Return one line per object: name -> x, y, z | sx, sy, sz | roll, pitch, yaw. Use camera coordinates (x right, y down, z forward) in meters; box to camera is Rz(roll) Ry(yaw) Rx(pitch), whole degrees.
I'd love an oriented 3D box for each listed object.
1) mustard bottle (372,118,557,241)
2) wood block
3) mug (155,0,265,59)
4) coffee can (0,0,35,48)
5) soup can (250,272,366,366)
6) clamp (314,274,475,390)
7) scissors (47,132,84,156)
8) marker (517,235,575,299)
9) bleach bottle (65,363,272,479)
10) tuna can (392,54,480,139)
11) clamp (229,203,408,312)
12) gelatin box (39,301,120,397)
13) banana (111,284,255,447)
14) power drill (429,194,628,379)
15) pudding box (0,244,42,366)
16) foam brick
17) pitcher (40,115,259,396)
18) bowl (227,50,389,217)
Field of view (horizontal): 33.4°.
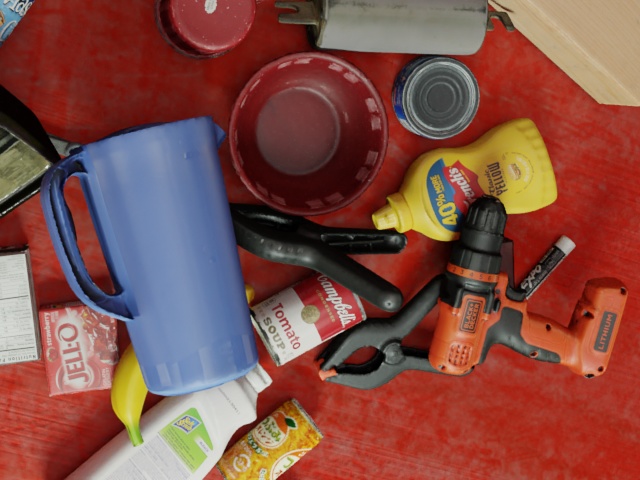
mustard bottle -> 0.144, -0.052, 1.104 | 0.191, 0.058, 0.096 | -21, 99, -10
wood block -> 0.261, -0.237, 1.089 | 0.206, 0.090, 0.091 | 37, 88, -17
mug -> -0.094, -0.221, 1.006 | 0.117, 0.081, 0.093 | -16, 102, -11
coffee can -> -0.311, -0.220, 0.942 | 0.102, 0.103, 0.140 | 36, 89, -16
soup can -> -0.014, 0.075, 1.081 | 0.102, 0.068, 0.068 | -28, 104, -8
clamp -> 0.082, 0.119, 1.125 | 0.171, 0.039, 0.120 | -25, 106, 0
scissors -> -0.230, -0.065, 1.032 | 0.201, 0.016, 0.096 | 5, 97, -15
marker -> 0.232, 0.045, 1.162 | 0.020, 0.020, 0.121 | 43, 87, -16
bleach bottle -> -0.149, 0.217, 1.073 | 0.250, 0.068, 0.102 | -39, 109, -8
tuna can -> 0.119, -0.147, 1.094 | 0.086, 0.034, 0.086 | -3, 103, -12
clamp -> -0.007, 0.001, 1.057 | 0.210, 0.164, 0.036 | 19, 111, 6
gelatin box -> -0.235, 0.105, 1.049 | 0.073, 0.030, 0.089 | -6, 100, -13
banana -> -0.146, 0.105, 1.054 | 0.069, 0.037, 0.197 | 45, 71, -22
power drill -> 0.213, 0.058, 1.085 | 0.187, 0.057, 0.184 | 12, 100, -12
pudding box -> -0.317, 0.065, 1.019 | 0.090, 0.039, 0.113 | -6, 102, -14
foam brick -> 0.173, 0.037, 1.129 | 0.051, 0.053, 0.078 | -6, 101, -14
pitcher -> -0.144, 0.016, 0.971 | 0.149, 0.145, 0.243 | -13, 95, 10
bowl -> -0.016, -0.106, 1.058 | 0.162, 0.055, 0.162 | -2, 99, -14
